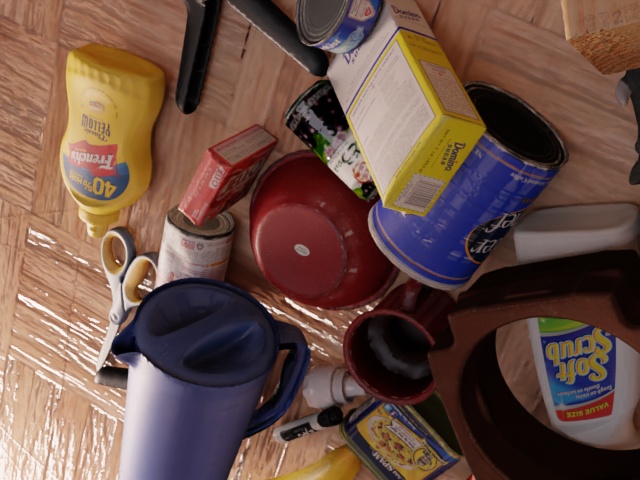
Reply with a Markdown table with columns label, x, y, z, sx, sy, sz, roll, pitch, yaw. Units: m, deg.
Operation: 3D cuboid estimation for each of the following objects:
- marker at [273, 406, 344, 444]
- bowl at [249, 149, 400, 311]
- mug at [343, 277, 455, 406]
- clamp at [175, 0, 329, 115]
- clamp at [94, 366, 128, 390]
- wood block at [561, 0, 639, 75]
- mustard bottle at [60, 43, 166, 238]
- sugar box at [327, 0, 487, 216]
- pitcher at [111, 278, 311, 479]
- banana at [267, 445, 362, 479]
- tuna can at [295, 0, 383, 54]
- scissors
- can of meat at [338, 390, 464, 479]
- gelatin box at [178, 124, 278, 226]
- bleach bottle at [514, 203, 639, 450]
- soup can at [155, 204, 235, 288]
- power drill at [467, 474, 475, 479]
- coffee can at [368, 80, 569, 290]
| label | x | y | z | sx | sy | sz | roll | pitch | yaw |
| --- | --- | --- | --- | --- | --- | --- | --- | --- | --- |
| marker | -0.012 | 0.183 | 1.055 | 0.020 | 0.020 | 0.121 | 54 | 146 | -2 |
| bowl | -0.006 | 0.001 | 0.979 | 0.162 | 0.055 | 0.162 | 11 | 115 | 23 |
| mug | 0.080 | 0.078 | 0.949 | 0.093 | 0.081 | 0.117 | 17 | 118 | 21 |
| clamp | -0.096 | -0.216 | 0.943 | 0.165 | 0.036 | 0.210 | -18 | 99 | 33 |
| clamp | -0.166 | 0.158 | 1.140 | 0.172 | 0.039 | 0.120 | -39 | 96 | 31 |
| wood block | 0.204 | -0.226 | 0.698 | 0.090 | 0.090 | 0.206 | -11 | 77 | 29 |
| mustard bottle | -0.209 | -0.088 | 1.045 | 0.096 | 0.058 | 0.192 | 22 | 120 | 16 |
| sugar box | 0.063 | -0.112 | 0.836 | 0.048 | 0.176 | 0.093 | 14 | 128 | -27 |
| pitcher | -0.116 | 0.163 | 1.026 | 0.149 | 0.144 | 0.243 | 28 | 132 | 12 |
| banana | -0.022 | 0.249 | 1.090 | 0.198 | 0.069 | 0.037 | -25 | 58 | 31 |
| tuna can | 0.016 | -0.196 | 0.867 | 0.086 | 0.033 | 0.086 | -26 | 58 | 53 |
| scissors | -0.223 | 0.061 | 1.141 | 0.096 | 0.016 | 0.202 | 55 | 133 | 10 |
| can of meat | 0.083 | 0.183 | 1.009 | 0.102 | 0.057 | 0.084 | 47 | 122 | 3 |
| gelatin box | -0.083 | -0.060 | 0.972 | 0.030 | 0.089 | 0.073 | 38 | 123 | 8 |
| bleach bottle | 0.231 | 0.097 | 0.891 | 0.103 | 0.068 | 0.251 | -3 | 112 | 30 |
| soup can | -0.123 | 0.023 | 1.041 | 0.068 | 0.068 | 0.102 | 23 | 120 | 18 |
| power drill | 0.118 | 0.263 | 0.960 | 0.057 | 0.184 | 0.188 | 38 | 114 | 7 |
| coffee can | 0.118 | -0.043 | 0.865 | 0.103 | 0.102 | 0.140 | 40 | 123 | 7 |
